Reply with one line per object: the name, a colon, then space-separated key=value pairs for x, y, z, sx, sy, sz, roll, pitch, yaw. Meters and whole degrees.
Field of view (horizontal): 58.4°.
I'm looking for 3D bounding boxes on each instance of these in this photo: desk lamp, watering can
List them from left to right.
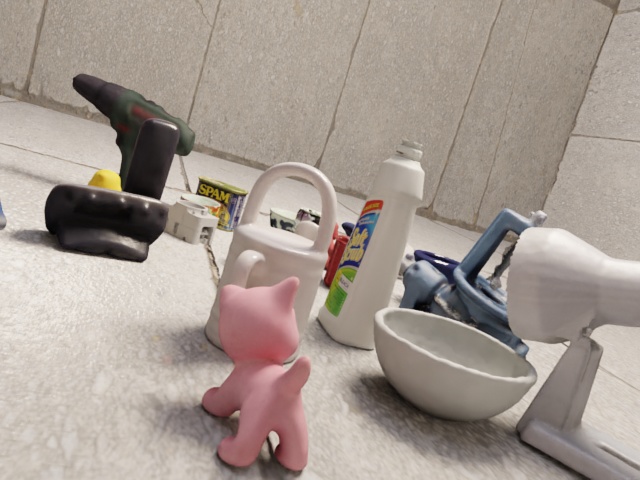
watering can: x=-0.043 y=0.015 z=0.588 sx=0.101 sy=0.194 sz=0.173 roll=17 pitch=9 yaw=-6
desk lamp: x=0.272 y=0.108 z=0.569 sx=0.202 sy=0.213 sz=0.118 roll=25 pitch=12 yaw=38

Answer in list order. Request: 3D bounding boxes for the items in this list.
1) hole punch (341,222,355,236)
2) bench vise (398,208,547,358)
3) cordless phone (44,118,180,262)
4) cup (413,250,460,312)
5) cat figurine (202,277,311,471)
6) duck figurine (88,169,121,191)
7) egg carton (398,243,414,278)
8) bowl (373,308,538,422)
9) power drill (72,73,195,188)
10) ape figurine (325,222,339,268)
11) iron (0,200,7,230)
hole punch: x=0.085 y=0.021 z=1.105 sx=0.101 sy=0.091 sz=0.108 roll=14 pitch=10 yaw=-23
bench vise: x=0.200 y=0.047 z=0.769 sx=0.207 sy=0.220 sz=0.122 roll=20 pitch=10 yaw=14
cordless phone: x=-0.263 y=-0.076 z=0.740 sx=0.148 sy=0.185 sz=0.093 roll=10 pitch=12 yaw=-37
cup: x=0.203 y=0.078 z=0.981 sx=0.117 sy=0.095 sz=0.092 roll=18 pitch=9 yaw=3
cat figurine: x=-0.040 y=0.085 z=0.425 sx=0.067 sy=0.118 sz=0.127 roll=12 pitch=11 yaw=-28
duck figurine: x=-0.324 y=-0.062 z=0.846 sx=0.077 sy=0.086 sz=0.104 roll=17 pitch=9 yaw=-3
egg carton: x=0.127 y=0.026 z=1.217 sx=0.150 sy=0.069 sz=0.107 roll=20 pitch=10 yaw=11
bowl: x=0.125 y=0.134 z=0.578 sx=0.167 sy=0.075 sz=0.167 roll=17 pitch=9 yaw=-3
power drill: x=-0.351 y=-0.167 z=1.031 sx=0.230 sy=0.208 sz=0.075 roll=16 pitch=9 yaw=-7
ape figurine: x=0.010 y=0.004 z=1.062 sx=0.076 sy=0.092 sz=0.077 roll=10 pitch=12 yaw=-38
iron: x=-0.490 y=-0.114 z=0.675 sx=0.258 sy=0.141 sz=0.118 roll=16 pitch=10 yaw=-10
